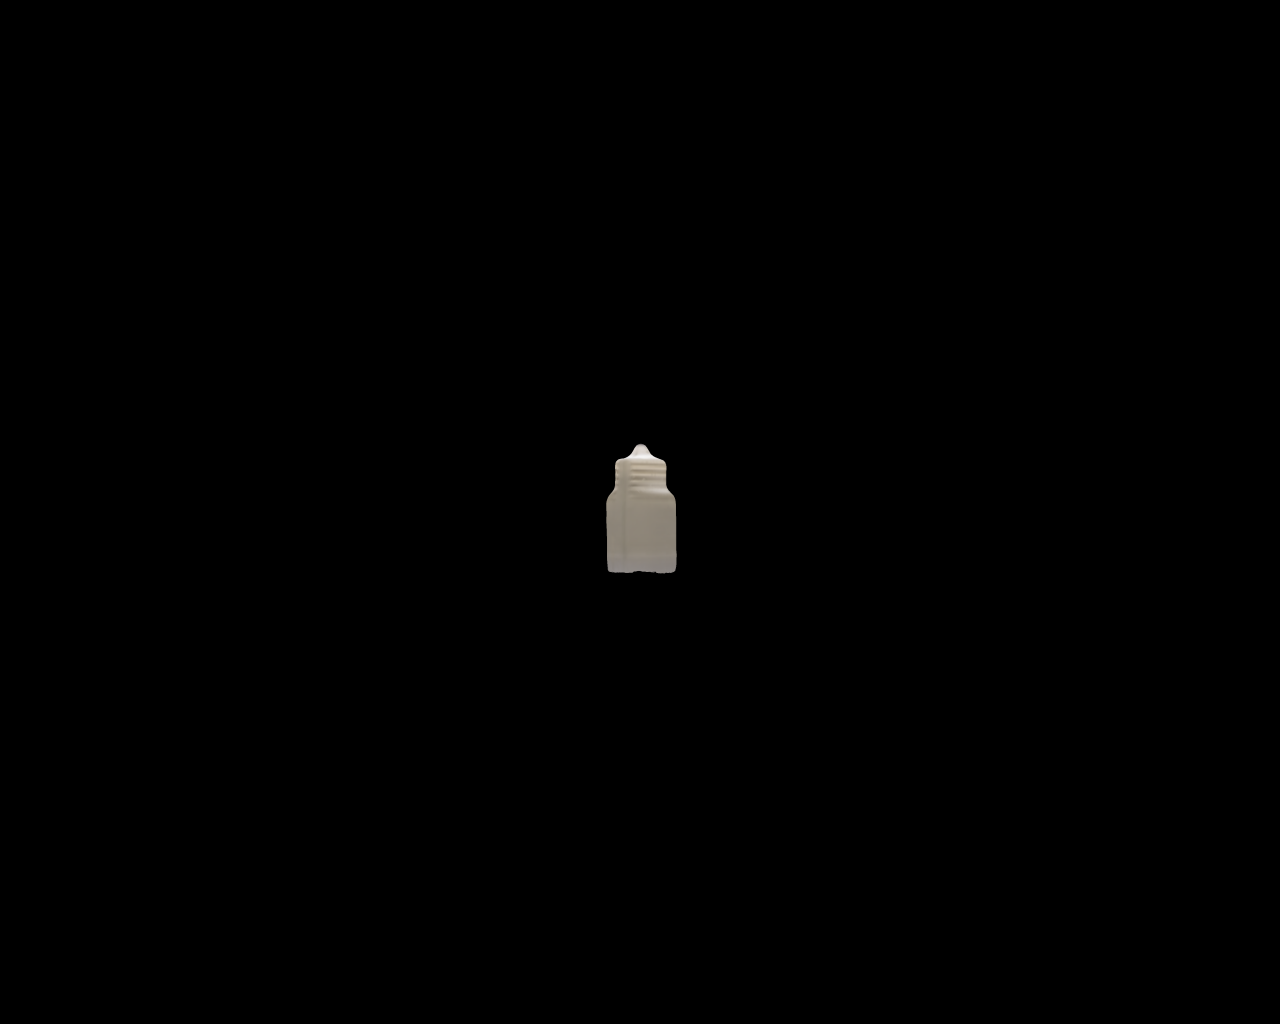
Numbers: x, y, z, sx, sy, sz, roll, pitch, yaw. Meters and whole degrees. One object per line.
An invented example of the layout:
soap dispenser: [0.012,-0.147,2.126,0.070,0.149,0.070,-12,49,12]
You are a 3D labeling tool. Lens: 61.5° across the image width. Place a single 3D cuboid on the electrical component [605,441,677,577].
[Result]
electrical component: [0.001,-0.003,0.650,0.043,0.081,0.043,0,0,0]
